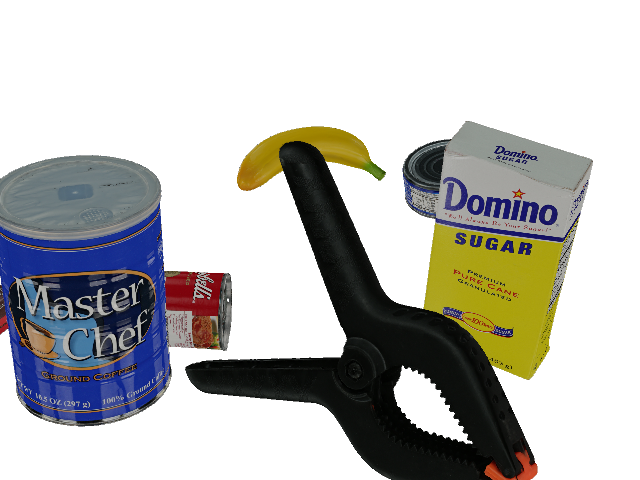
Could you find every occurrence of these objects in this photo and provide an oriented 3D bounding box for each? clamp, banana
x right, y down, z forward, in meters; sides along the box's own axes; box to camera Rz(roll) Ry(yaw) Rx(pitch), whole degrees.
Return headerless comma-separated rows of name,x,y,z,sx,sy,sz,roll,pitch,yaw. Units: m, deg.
clamp,0.026,0.054,0.564,0.210,0.165,0.036,29,24,27
banana,-0.016,-0.090,1.127,0.197,0.037,0.070,-9,49,-38

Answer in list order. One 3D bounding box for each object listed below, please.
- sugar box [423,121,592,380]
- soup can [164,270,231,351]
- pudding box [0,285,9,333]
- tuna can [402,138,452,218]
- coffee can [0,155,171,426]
sugar box,0.126,0.010,0.751,0.093,0.176,0.048,20,45,21
soup can,-0.131,0.060,0.927,0.102,0.068,0.068,2,0,2
pudding box,-0.332,0.065,0.916,0.114,0.039,0.090,8,26,19
tuna can,0.118,-0.057,0.967,0.086,0.034,0.086,-8,35,5
coffee can,-0.149,0.030,0.675,0.103,0.140,0.103,1,29,-1
